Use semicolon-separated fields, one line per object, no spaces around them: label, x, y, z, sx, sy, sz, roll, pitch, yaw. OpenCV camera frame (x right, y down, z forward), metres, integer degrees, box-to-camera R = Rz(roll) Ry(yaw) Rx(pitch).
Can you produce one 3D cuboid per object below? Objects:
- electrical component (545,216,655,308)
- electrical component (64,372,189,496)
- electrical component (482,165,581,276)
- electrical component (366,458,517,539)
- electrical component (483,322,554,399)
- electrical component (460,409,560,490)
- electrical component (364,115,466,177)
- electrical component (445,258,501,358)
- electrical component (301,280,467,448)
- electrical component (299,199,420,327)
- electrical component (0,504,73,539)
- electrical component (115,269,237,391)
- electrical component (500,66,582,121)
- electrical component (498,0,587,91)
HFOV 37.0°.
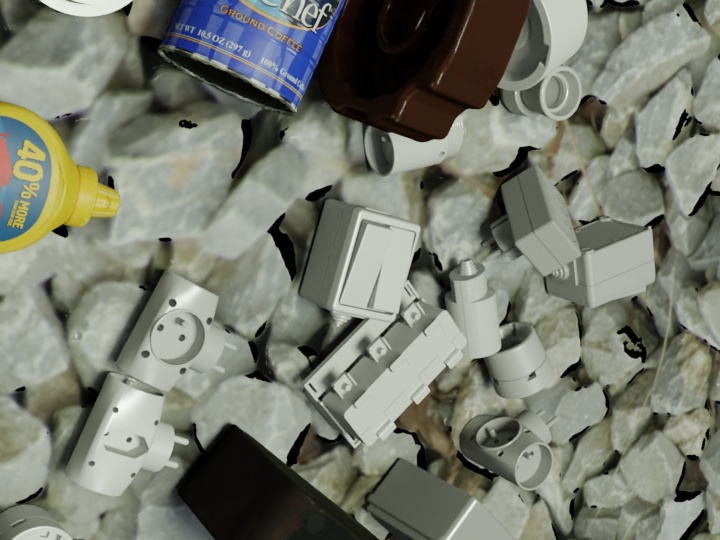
electrical component;0.210;-0.003;0.967;0.096;0.062;0.061;-20;112;-27
electrical component;-0.161;0.122;0.774;0.079;0.043;0.077;25;88;-34
electrical component;0.136;-0.033;0.911;0.076;0.083;0.047;-32;125;21
electrical component;0.076;0.223;0.911;0.056;0.109;0.108;-51;122;-15
electrical component;0.137;0.078;0.946;0.055;0.055;0.047;-34;114;-21
electrical component;0.142;0.150;0.952;0.079;0.077;0.044;-35;118;-21
electrical component;0.049;-0.103;0.851;0.081;0.043;0.043;-16;110;-29
electrical component;0.094;0.029;0.913;0.043;0.043;0.081;-19;111;-27
electrical component;0.023;0.079;0.868;0.121;0.063;0.078;-45;121;-16
electrical component;0.000;0.000;0.835;0.062;0.061;0.096;13;95;-34
electrical component;-0.230;0.194;0.746;0.055;0.047;0.055;-8;106;-31
electrical component;-0.125;0.051;0.779;0.079;0.044;0.077;30;85;-34
electrical component;0.150;-0.149;0.896;0.045;0.055;0.045;-9;107;-30
electrical component;0.128;-0.202;0.841;0.060;0.108;0.108;-32;117;-29
